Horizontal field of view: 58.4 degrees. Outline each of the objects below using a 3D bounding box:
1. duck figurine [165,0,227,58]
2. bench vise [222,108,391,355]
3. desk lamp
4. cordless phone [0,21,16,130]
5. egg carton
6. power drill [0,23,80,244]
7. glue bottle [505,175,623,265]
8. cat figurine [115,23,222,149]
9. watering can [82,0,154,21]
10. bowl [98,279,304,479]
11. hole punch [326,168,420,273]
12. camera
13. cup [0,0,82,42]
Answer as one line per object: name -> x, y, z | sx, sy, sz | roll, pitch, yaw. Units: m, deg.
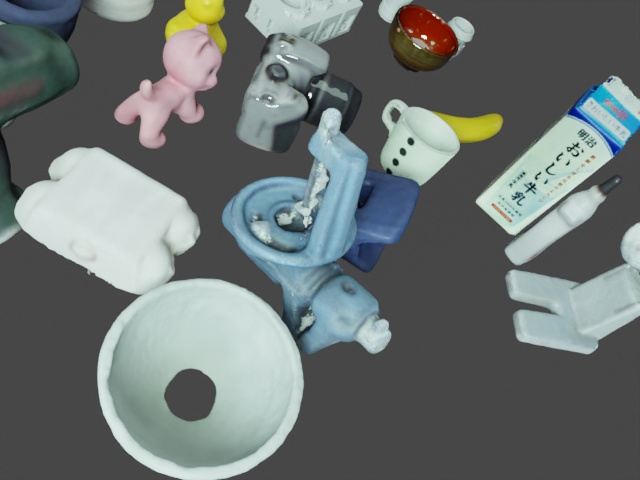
duck figurine -> -0.146, -0.272, 0.709 | 0.078, 0.086, 0.104 | 12, 55, -20
bench vise -> 0.011, -0.005, 0.530 | 0.207, 0.219, 0.122 | 39, 51, 1
desk lamp -> 0.372, 0.057, 0.679 | 0.204, 0.213, 0.118 | 11, 55, -21
cordless phone -> -0.334, -0.190, 0.495 | 0.148, 0.185, 0.094 | 9, 56, -22
egg carton -> -0.193, -0.017, 0.531 | 0.150, 0.069, 0.107 | 30, 51, -6
power drill -> -0.281, -0.061, 0.425 | 0.075, 0.208, 0.230 | 37, 51, -1
glue bottle -> 0.314, -0.029, 0.731 | 0.078, 0.173, 0.037 | -28, 75, -37
cat figurine -> -0.155, -0.179, 0.623 | 0.067, 0.117, 0.128 | 39, 51, 1
watering can -> -0.225, -0.366, 0.659 | 0.101, 0.193, 0.173 | 24, 52, -11
bowl -> -0.103, 0.121, 0.485 | 0.168, 0.074, 0.167 | 13, 55, -19
hole punch -> 0.048, -0.034, 0.651 | 0.101, 0.091, 0.109 | 32, 51, -5
camera -> -0.018, -0.179, 0.705 | 0.137, 0.100, 0.143 | 21, 53, -13
cup -> -0.305, -0.238, 0.600 | 0.092, 0.094, 0.117 | -11, 65, -32
